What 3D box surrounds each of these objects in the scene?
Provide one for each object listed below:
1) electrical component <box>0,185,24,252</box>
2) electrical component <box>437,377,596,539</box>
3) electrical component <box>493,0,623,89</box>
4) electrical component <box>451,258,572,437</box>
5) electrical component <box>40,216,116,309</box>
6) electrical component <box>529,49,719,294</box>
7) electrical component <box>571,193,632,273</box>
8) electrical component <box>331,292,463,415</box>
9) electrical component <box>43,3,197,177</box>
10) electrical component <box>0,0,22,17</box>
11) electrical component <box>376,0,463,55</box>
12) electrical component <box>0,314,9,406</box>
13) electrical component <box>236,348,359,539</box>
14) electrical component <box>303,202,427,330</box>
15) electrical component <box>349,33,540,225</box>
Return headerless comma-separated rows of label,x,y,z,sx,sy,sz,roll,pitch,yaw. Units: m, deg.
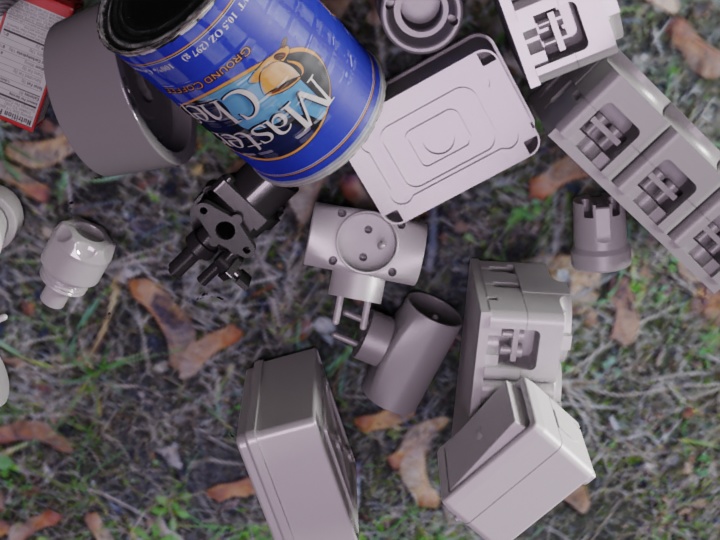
electrical component,-0.254,-0.030,0.719,0.045,0.055,0.045,0,113,1
electrical component,0.088,0.123,0.675,0.061,0.061,0.096,41,108,-15
electrical component,0.098,-0.195,0.623,0.062,0.089,0.150,-21,111,10
electrical component,0.103,0.079,0.741,0.062,0.089,0.150,3,113,-1
electrical component,-0.199,-0.002,0.737,0.043,0.043,0.062,30,112,-11
electrical component,0.186,-0.070,0.675,0.150,0.089,0.062,40,108,-15
electrical component,0.161,-0.025,0.723,0.040,0.040,0.046,-5,107,3
electrical component,0.020,0.052,0.755,0.079,0.044,0.077,23,112,-9
electrical component,-0.151,-0.109,0.658,0.060,0.108,0.108,-14,113,14
electrical component,-0.208,-0.203,0.628,0.100,0.048,0.099,-19,96,-7
electrical component,0.037,-0.162,0.661,0.055,0.047,0.055,0,113,1
electrical component,-0.283,0.037,0.750,0.074,0.052,0.138,-21,111,10
electrical component,-0.041,0.128,0.755,0.056,0.108,0.108,-15,112,5
electrical component,0.000,0.000,0.725,0.077,0.044,0.079,11,88,-4
electrical component,0.049,-0.091,0.686,0.113,0.057,0.078,-28,110,12
